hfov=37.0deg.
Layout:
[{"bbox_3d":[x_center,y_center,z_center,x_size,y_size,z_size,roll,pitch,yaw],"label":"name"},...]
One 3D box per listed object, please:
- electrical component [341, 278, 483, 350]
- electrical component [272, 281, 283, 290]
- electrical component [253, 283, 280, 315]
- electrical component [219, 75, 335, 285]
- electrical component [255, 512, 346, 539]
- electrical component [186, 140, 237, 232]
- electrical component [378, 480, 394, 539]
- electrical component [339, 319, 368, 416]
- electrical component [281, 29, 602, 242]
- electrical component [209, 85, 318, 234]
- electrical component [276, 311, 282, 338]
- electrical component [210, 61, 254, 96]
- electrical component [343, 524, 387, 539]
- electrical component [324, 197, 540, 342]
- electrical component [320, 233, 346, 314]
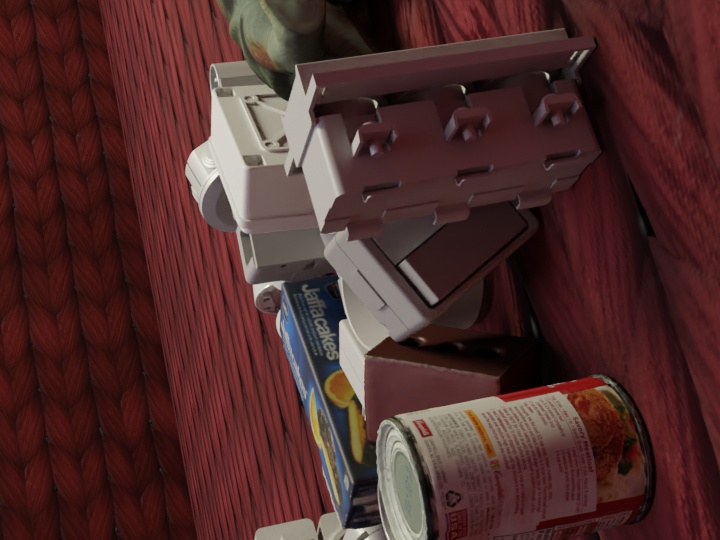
[{"bbox_3d":[0.029,-0.005,0.617,0.099,0.064,0.099,171,90,-74],"label":"electrical component"},{"bbox_3d":[-0.070,-0.038,0.971,0.073,0.052,0.138,107,150,-57],"label":"electrical component"},{"bbox_3d":[-0.076,0.008,1.018,0.055,0.055,0.047,103,157,-53],"label":"electrical component"},{"bbox_3d":[-0.055,-0.071,0.830,0.061,0.089,0.150,130,129,-70],"label":"electrical component"},{"bbox_3d":[-0.014,0.289,0.856,0.060,0.105,0.186,102,155,-51],"label":"electrical component"},{"bbox_3d":[-0.103,-0.075,0.903,0.051,0.080,0.080,55,152,36],"label":"electrical component"},{"bbox_3d":[0.056,0.116,0.565,0.079,0.077,0.043,114,145,-63],"label":"electrical component"},{"bbox_3d":[0.020,0.082,0.728,0.083,0.047,0.075,-124,29,-57],"label":"electrical component"},{"bbox_3d":[0.035,-0.057,0.459,0.078,0.121,0.063,119,137,-66],"label":"electrical component"},{"bbox_3d":[-0.041,-0.081,0.744,0.108,0.109,0.056,-116,26,-47],"label":"electrical component"},{"bbox_3d":[-0.042,0.061,0.943,0.077,0.044,0.079,154,107,-74],"label":"electrical component"},{"bbox_3d":[-0.081,-0.144,0.908,0.044,0.077,0.079,100,155,-49],"label":"electrical component"},{"bbox_3d":[0.021,0.211,0.788,0.047,0.055,0.055,-129,34,-55],"label":"electrical component"},{"bbox_3d":[0.040,-0.020,0.529,0.061,0.096,0.061,50,161,2],"label":"electrical component"},{"bbox_3d":[0.000,0.000,0.769,0.044,0.044,0.065,179,78,-74],"label":"electrical component"}]
